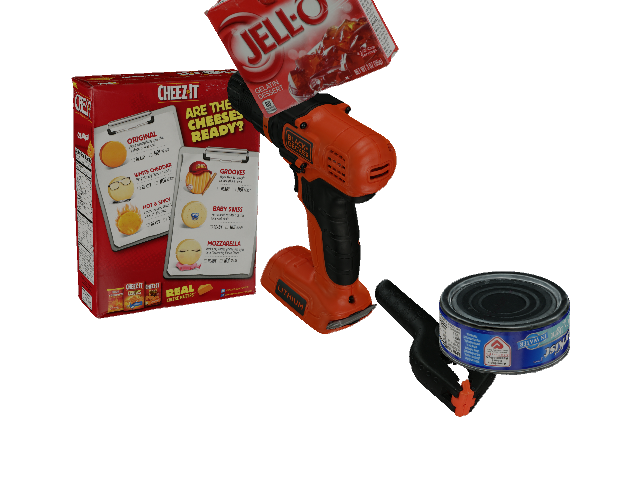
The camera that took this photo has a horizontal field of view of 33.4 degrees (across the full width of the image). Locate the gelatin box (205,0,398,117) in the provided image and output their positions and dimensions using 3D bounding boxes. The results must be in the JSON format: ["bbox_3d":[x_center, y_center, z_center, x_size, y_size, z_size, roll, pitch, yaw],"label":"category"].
[{"bbox_3d":[-0.011,-0.121,0.615,0.089,0.073,0.030,-19,22,28],"label":"gelatin box"}]

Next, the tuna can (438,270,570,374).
[{"bbox_3d":[0.120,0.052,0.699,0.086,0.034,0.086,-4,23,1],"label":"tuna can"}]

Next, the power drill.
[{"bbox_3d":[-0.014,-0.033,0.855,0.057,0.188,0.185,-23,40,-28],"label":"power drill"}]

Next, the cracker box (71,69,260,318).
[{"bbox_3d":[-0.143,-0.047,0.993,0.163,0.214,0.072,-8,20,-29],"label":"cracker box"}]

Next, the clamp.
[{"bbox_3d":[0.127,0.090,0.977,0.120,0.039,0.171,-8,40,-9],"label":"clamp"}]
